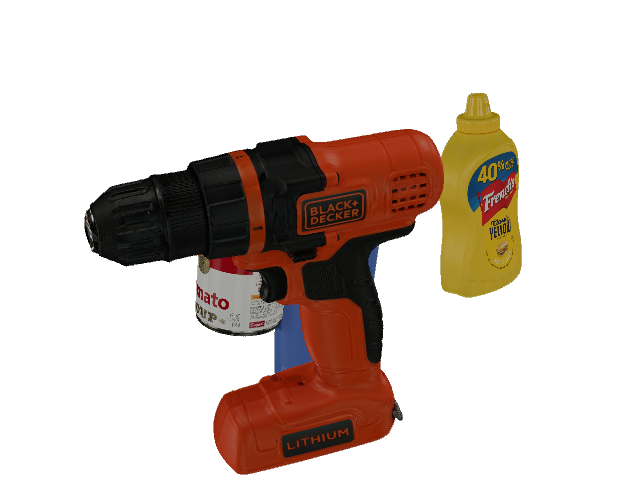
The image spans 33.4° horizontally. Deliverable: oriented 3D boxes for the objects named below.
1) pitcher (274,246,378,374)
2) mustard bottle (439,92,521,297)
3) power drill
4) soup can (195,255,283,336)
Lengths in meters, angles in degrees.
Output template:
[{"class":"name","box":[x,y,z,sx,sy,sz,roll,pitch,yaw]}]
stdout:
[{"class":"pitcher","box":[-0.008,0.062,1.304,0.149,0.243,0.144,14,21,27]},{"class":"mustard bottle","box":[0.155,-0.048,1.036,0.096,0.192,0.058,-21,25,-38]},{"class":"power drill","box":[-0.025,0.036,0.569,0.184,0.188,0.057,-11,35,-15]},{"class":"soup can","box":[-0.057,0.011,0.789,0.068,0.102,0.068,5,23,-2]}]
